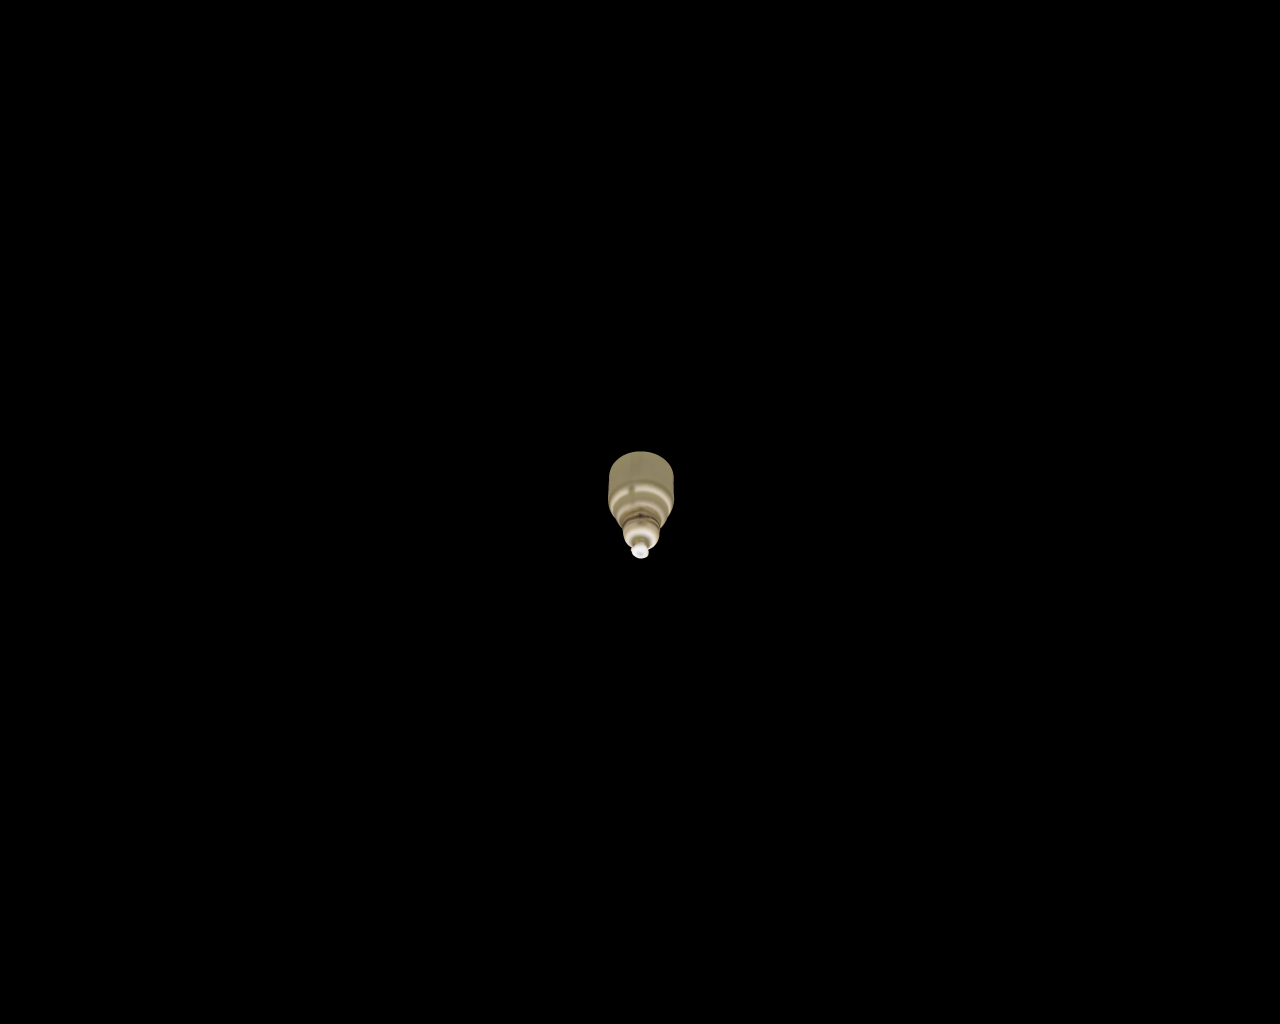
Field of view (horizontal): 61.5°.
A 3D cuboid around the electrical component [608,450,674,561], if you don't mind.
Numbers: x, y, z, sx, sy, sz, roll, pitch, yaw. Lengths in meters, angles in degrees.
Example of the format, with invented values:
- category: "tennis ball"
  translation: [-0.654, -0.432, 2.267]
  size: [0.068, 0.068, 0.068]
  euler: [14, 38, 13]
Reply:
- category: "electrical component"
  translation: [0.001, -0.003, 0.650]
  size: [0.040, 0.040, 0.078]
  euler: [0, 43, 0]
